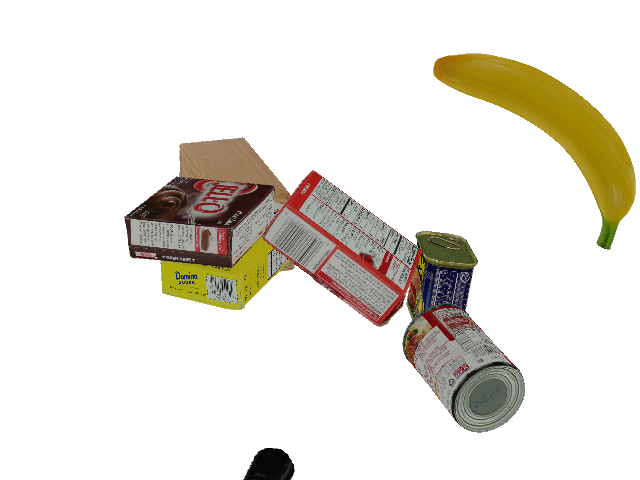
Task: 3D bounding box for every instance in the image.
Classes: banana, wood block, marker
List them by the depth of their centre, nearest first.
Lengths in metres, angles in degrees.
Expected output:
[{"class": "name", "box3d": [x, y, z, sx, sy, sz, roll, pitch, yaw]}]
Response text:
[{"class": "marker", "box3d": [-0.036, 0.120, 0.420, 0.020, 0.020, 0.121, 0, 23, 19]}, {"class": "banana", "box3d": [0.175, -0.083, 0.808, 0.070, 0.198, 0.037, -44, 0, 9]}, {"class": "wood block", "box3d": [-0.105, -0.045, 1.319, 0.090, 0.090, 0.206, -7, 30, -21]}]

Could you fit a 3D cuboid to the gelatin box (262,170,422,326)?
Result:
[{"class": "gelatin box", "box3d": [0.015, 0.004, 0.641, 0.089, 0.030, 0.073, 37, 24, -2]}]

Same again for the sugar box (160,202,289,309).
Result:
[{"class": "sugar box", "box3d": [-0.085, 0.009, 1.133, 0.093, 0.048, 0.176, 12, 31, 20]}]

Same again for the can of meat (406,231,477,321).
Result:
[{"class": "can of meat", "box3d": [0.127, 0.046, 1.144, 0.057, 0.084, 0.102, 6, 18, -4]}]

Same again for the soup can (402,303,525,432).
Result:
[{"class": "soup can", "box3d": [0.121, 0.107, 0.907, 0.068, 0.068, 0.102, 0, 25, -21]}]

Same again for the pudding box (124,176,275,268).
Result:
[{"class": "pudding box", "box3d": [-0.094, -0.017, 0.865, 0.090, 0.039, 0.113, 5, 23, 14]}]
